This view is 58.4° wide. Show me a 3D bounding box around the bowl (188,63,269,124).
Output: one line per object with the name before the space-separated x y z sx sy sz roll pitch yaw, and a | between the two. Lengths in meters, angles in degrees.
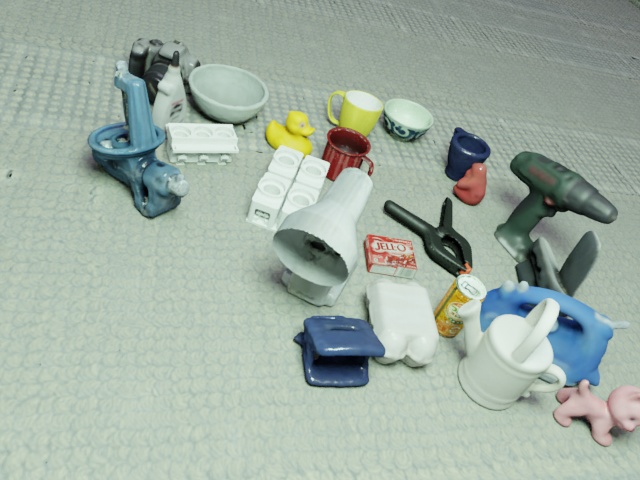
bowl | -0.195 -0.295 1.200 0.167 0.075 0.167 12 43 -11

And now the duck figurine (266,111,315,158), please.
duck figurine | -0.057 -0.228 1.179 0.104 0.086 0.077 26 42 5

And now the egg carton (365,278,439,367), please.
egg carton | 0.126 0.128 0.901 0.107 0.069 0.150 8 44 -15

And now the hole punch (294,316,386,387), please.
hole punch | 0.027 0.147 0.825 0.109 0.091 0.101 4 45 -18

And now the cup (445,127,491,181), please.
cup | 0.315 -0.189 1.286 0.092 0.095 0.117 0 47 -23

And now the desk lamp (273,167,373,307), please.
desk lamp | 0.008 0.003 0.874 0.118 0.213 0.203 27 42 6

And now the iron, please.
iron | 0.359 0.130 0.941 0.258 0.141 0.119 25 42 3

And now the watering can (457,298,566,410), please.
watering can | 0.281 0.156 0.843 0.173 0.194 0.101 19 42 -3

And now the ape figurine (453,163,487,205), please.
ape figurine | 0.330 -0.127 1.230 0.078 0.092 0.076 -3 48 -25

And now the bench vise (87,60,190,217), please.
bench vise | -0.278 -0.163 0.922 0.207 0.219 0.122 27 42 6

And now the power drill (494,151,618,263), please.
power drill | 0.438 -0.054 1.113 0.076 0.208 0.229 -11 51 -31

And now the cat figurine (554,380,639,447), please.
cat figurine | 0.442 0.250 0.869 0.127 0.118 0.067 25 42 3

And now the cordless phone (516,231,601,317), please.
cordless phone | 0.446 0.036 1.041 0.094 0.185 0.147 11 43 -11

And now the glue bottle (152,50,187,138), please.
glue bottle | -0.278 -0.274 1.071 0.037 0.173 0.078 29 43 8

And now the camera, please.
camera | -0.333 -0.353 1.183 0.143 0.101 0.137 18 42 -4
